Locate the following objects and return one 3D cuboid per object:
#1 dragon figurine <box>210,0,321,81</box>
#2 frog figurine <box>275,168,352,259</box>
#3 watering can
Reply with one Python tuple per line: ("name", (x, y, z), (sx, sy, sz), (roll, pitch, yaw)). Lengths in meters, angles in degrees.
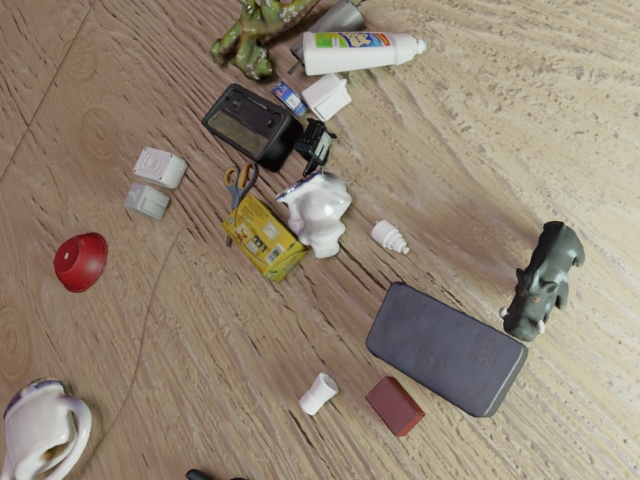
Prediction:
("dragon figurine", (-0.121, -0.499, 1.251), (0.411, 0.121, 0.243), (8, 86, 34))
("frog figurine", (0.003, -0.051, 1.008), (0.137, 0.123, 0.159), (-30, 95, 5))
("watering can", (-0.633, 0.450, 1.114), (0.346, 0.102, 0.228), (-41, 57, 6))
